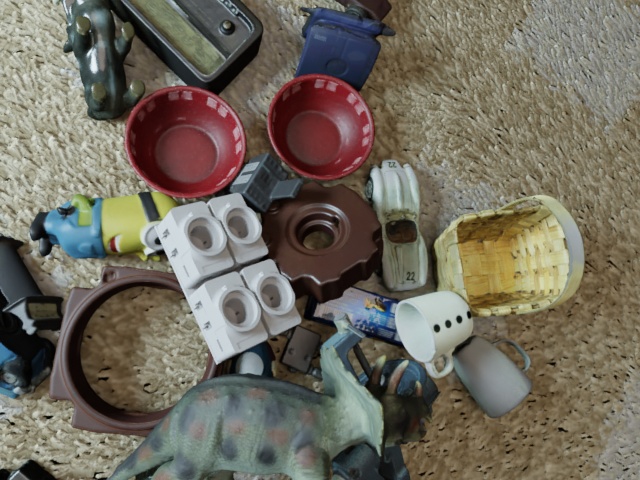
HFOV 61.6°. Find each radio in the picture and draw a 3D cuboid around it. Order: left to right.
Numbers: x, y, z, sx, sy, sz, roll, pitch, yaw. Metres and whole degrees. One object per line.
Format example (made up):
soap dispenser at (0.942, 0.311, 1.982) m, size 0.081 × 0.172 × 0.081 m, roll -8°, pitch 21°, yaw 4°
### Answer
radio at (-0.198, -0.326, 0.769) m, size 0.229 × 0.073 × 0.131 m, roll 45°, pitch 74°, yaw -4°

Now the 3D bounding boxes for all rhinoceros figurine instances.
rhinoceros figurine at (-0.298, -0.258, 0.721) m, size 0.073 × 0.112 × 0.190 m, roll -17°, pitch 98°, yaw -33°

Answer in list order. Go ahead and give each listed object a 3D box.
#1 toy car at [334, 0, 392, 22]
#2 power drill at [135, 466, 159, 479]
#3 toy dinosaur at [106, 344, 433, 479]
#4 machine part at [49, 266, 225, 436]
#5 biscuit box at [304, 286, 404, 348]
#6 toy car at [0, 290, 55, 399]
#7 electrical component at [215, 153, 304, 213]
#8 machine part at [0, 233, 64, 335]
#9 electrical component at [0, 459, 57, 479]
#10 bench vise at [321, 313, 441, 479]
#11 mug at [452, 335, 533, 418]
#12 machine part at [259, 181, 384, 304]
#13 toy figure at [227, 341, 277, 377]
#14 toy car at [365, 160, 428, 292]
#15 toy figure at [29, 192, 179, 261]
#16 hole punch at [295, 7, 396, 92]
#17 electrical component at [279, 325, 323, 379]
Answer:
toy car at (0.020, -0.409, 0.849) m, size 0.202 × 0.053 × 0.089 m, roll 35°, pitch 64°, yaw -3°
power drill at (-0.155, 0.376, 0.670) m, size 0.207 × 0.086 × 0.232 m, roll 8°, pitch 76°, yaw -5°
toy dinosaur at (-0.076, 0.210, 0.589) m, size 0.405 × 0.131 × 0.192 m, roll -1°, pitch 82°, yaw 6°
machine part at (-0.221, 0.139, 0.682) m, size 0.201 × 0.087 × 0.201 m, roll 10°, pitch 79°, yaw -11°
biscuit box at (0.081, 0.112, 0.774) m, size 0.203 × 0.063 × 0.059 m, roll 19°, pitch 78°, yaw -10°
toy car at (-0.405, 0.127, 0.638) m, size 0.103 × 0.109 × 0.161 m, roll -36°, pitch 103°, yaw 5°
electrical component at (-0.081, -0.075, 0.731) m, size 0.047 × 0.119 × 0.075 m, roll 44°, pitch 65°, yaw -33°
machine part at (-0.370, 0.057, 0.669) m, size 0.039 × 0.084 × 0.139 m, roll -37°, pitch 82°, yaw 9°
electrical component at (-0.360, 0.332, 0.630) m, size 0.134 × 0.058 × 0.115 m, roll 41°, pitch 72°, yaw -5°
bench vise at (0.059, 0.214, 0.712) m, size 0.224 × 0.129 × 0.240 m, roll -33°, pitch 107°, yaw -24°
mug at (0.256, 0.188, 0.798) m, size 0.109 × 0.081 × 0.107 m, roll -42°, pitch 84°, yaw -11°
machine part at (-0.002, -0.002, 0.738) m, size 0.179 × 0.056 × 0.179 m, roll -2°, pitch 56°, yaw 2°
toy figure at (-0.089, 0.143, 0.730) m, size 0.064 × 0.058 × 0.154 m, roll 6°, pitch 78°, yaw -25°
toy car at (0.116, -0.023, 0.808) m, size 0.073 × 0.056 × 0.201 m, roll -3°, pitch 82°, yaw -15°
toy figure at (-0.271, -0.021, 0.699) m, size 0.180 × 0.082 × 0.089 m, roll -1°, pitch 77°, yaw -11°
hole punch at (0.026, -0.279, 0.802) m, size 0.142 × 0.116 × 0.092 m, roll 13°, pitch 86°, yaw -12°
electrical component at (-0.029, 0.156, 0.760) m, size 0.094 × 0.021 × 0.063 m, roll 26°, pitch 76°, yaw -9°
